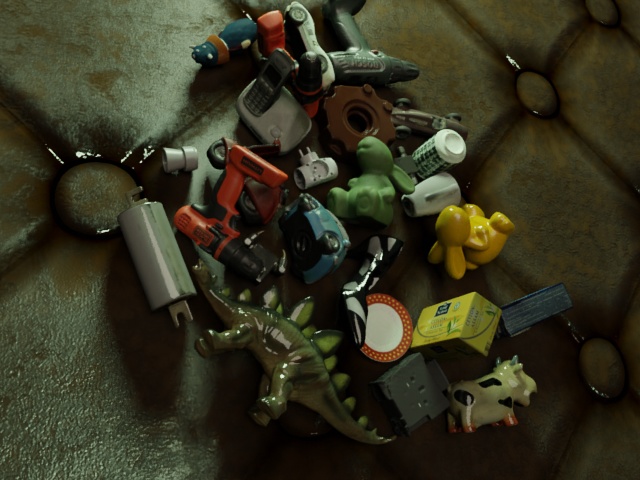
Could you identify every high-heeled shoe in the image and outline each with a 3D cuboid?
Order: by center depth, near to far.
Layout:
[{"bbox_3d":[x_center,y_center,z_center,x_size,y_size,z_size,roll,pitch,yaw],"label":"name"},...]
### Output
[{"bbox_3d":[0.104,0.088,0.983,0.145,0.086,0.249,-5,48,-4],"label":"high-heeled shoe"}]

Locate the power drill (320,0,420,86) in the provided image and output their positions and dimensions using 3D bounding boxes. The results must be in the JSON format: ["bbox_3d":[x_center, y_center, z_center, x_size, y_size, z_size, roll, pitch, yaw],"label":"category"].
[{"bbox_3d":[0.097,-0.437,1.195,0.232,0.086,0.207,-14,86,-24],"label":"power drill"}]

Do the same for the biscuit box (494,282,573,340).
[{"bbox_3d":[0.446,0.151,1.144,0.203,0.059,0.063,-15,78,-26],"label":"biscuit box"}]

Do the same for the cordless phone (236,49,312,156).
[{"bbox_3d":[-0.066,-0.258,0.999,0.146,0.184,0.089,49,57,-1],"label":"cordless phone"}]

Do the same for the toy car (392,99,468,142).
[{"bbox_3d":[0.244,-0.259,1.205,0.202,0.053,0.089,12,71,-20],"label":"toy car"}]

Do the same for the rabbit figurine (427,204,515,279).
[{"bbox_3d":[0.284,-0.010,1.088,0.173,0.122,0.162,24,102,-48],"label":"rabbit figurine"}]

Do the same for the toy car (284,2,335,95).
[{"bbox_3d":[-0.027,-0.399,1.126,0.056,0.073,0.201,-18,80,-23],"label":"toy car"}]

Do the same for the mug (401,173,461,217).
[{"bbox_3d":[0.232,-0.086,1.115,0.107,0.109,0.080,-23,97,-16],"label":"mug"}]

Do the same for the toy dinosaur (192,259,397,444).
[{"bbox_3d":[-0.046,0.209,0.896,0.198,0.105,0.471,-44,102,-32],"label":"toy dinosaur"}]

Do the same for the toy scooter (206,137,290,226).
[{"bbox_3d":[-0.113,-0.121,0.990,0.135,0.075,0.184,-27,82,-18],"label":"toy scooter"}]

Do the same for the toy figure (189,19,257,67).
[{"bbox_3d":[-0.188,-0.384,1.062,0.154,0.064,0.057,-42,129,-24],"label":"toy figure"}]

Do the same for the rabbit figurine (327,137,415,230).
[{"bbox_3d":[0.112,-0.113,1.048,0.159,0.121,0.170,14,81,-36],"label":"rabbit figurine"}]

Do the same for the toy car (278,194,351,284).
[{"bbox_3d":[-0.002,-0.003,0.995,0.103,0.109,0.162,1,58,-47],"label":"toy car"}]

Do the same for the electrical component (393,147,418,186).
[{"bbox_3d":[0.176,-0.155,1.156,0.063,0.021,0.094,-13,79,-25],"label":"electrical component"}]

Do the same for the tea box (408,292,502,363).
[{"bbox_3d":[0.245,0.167,0.992,0.068,0.169,0.098,33,62,-9],"label":"tea box"}]

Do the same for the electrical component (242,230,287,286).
[{"bbox_3d":[-0.108,0.033,0.960,0.102,0.045,0.078,46,60,-3],"label":"electrical component"}]

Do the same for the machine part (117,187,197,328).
[{"bbox_3d":[-0.267,0.028,0.878,0.079,0.079,0.243,-20,82,-27],"label":"machine part"}]

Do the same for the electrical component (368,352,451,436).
[{"bbox_3d":[0.172,0.276,0.989,0.134,0.058,0.115,-29,86,-28],"label":"electrical component"}]

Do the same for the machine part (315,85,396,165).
[{"bbox_3d":[0.077,-0.242,1.126,0.179,0.056,0.179,6,71,-20],"label":"machine part"}]

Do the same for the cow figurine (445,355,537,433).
[{"bbox_3d":[0.330,0.295,1.036,0.195,0.085,0.127,-4,75,-19],"label":"cow figurine"}]
